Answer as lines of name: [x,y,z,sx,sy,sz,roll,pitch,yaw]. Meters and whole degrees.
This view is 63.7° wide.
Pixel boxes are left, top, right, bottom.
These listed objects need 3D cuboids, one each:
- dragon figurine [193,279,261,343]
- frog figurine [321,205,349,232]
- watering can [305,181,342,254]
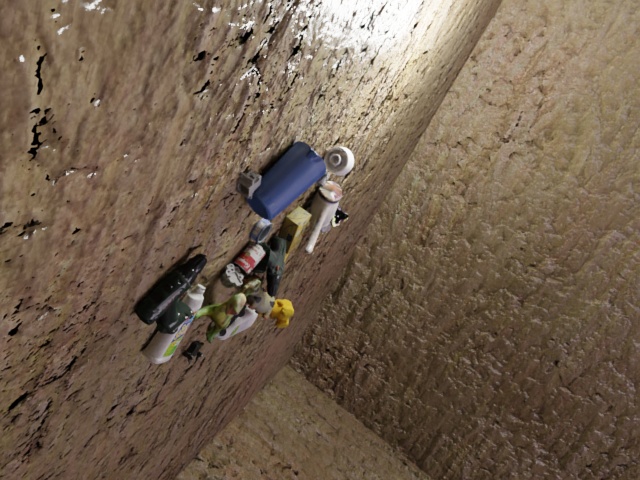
dragon figurine: [-0.294,0.218,1.728,0.243,0.122,0.410,-34,-177,-4]
frog figurine: [0.032,-0.100,2.400,0.158,0.121,0.140,-15,-148,47]
watering can: [0.006,-0.105,2.079,0.355,0.104,0.220,-80,-167,-59]
